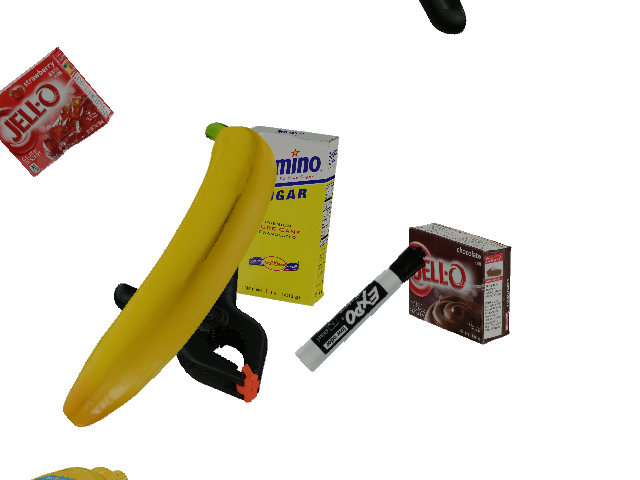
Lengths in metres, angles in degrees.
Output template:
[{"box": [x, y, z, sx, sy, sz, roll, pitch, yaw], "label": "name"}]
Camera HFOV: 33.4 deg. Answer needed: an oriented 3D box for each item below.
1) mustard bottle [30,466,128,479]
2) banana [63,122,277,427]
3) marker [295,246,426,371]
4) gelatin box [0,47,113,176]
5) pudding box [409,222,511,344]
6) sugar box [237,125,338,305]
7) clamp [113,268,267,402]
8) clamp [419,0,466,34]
[{"box": [-0.220, 0.227, 0.852, 0.096, 0.058, 0.191, 7, 15, 28], "label": "mustard bottle"}, {"box": [-0.065, 0.008, 0.544, 0.037, 0.197, 0.070, 38, -36, -20], "label": "banana"}, {"box": [0.031, 0.048, 0.779, 0.121, 0.020, 0.020, -43, 8, -8], "label": "marker"}, {"box": [-0.234, -0.108, 0.906, 0.089, 0.073, 0.030, -33, 21, 16], "label": "gelatin box"}, {"box": [0.130, 0.038, 1.009, 0.039, 0.090, 0.114, -13, 19, -33], "label": "pudding box"}, {"box": [-0.037, -0.026, 1.117, 0.093, 0.176, 0.048, 8, 16, 14], "label": "sugar box"}, {"box": [-0.092, 0.071, 0.944, 0.120, 0.039, 0.172, -30, 53, -25], "label": "clamp"}, {"box": [0.043, -0.244, 0.724, 0.209, 0.164, 0.036, 25, -22, -15], "label": "clamp"}]
